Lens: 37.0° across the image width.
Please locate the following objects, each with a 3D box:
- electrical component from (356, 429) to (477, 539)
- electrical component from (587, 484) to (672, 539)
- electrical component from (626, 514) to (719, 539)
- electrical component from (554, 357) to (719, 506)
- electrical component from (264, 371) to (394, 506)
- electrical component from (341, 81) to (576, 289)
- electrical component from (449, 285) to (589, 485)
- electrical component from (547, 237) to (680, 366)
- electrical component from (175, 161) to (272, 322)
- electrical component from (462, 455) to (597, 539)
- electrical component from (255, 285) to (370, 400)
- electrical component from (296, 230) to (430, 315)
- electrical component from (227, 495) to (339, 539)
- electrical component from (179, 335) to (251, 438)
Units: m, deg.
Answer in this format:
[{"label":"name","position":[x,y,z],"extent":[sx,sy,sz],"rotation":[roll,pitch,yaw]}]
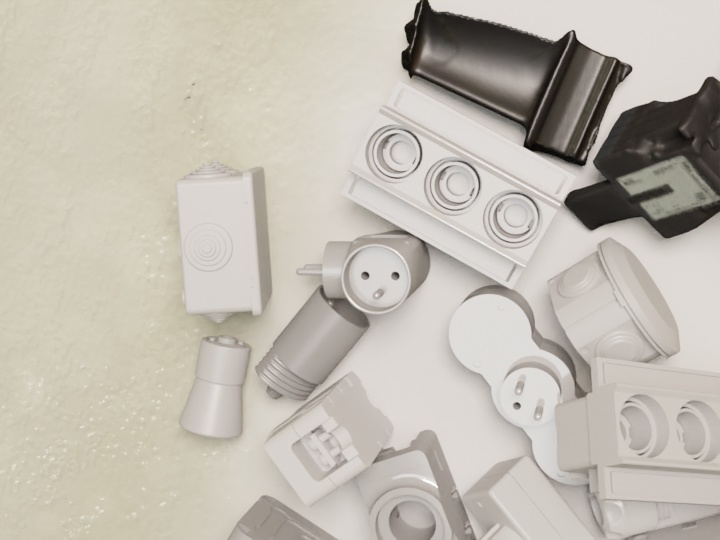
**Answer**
[{"label":"electrical component","position":[0.038,0.160,0.711],"extent":[0.050,0.056,0.089],"rotation":[-20,93,15]},{"label":"electrical component","position":[0.180,0.144,0.684],"extent":[0.062,0.043,0.043],"rotation":[-14,95,-5]},{"label":"electrical component","position":[0.212,0.195,0.656],"extent":[0.100,0.099,0.048],"rotation":[-18,107,15]},{"label":"electrical component","position":[0.180,0.099,0.635],"extent":[0.121,0.063,0.078],"rotation":[9,71,-26]},{"label":"electrical component","position":[-0.022,0.110,0.699],"extent":[0.056,0.089,0.050],"rotation":[-36,89,15]},{"label":"electrical component","position":[0.062,-0.054,0.669],"extent":[0.121,0.063,0.078],"rotation":[30,103,7]},{"label":"electrical component","position":[0.108,0.075,0.673],"extent":[0.052,0.074,0.138],"rotation":[-38,89,15]},{"label":"electrical component","position":[0.155,0.025,0.653],"extent":[0.051,0.080,0.080],"rotation":[-33,90,20]},{"label":"electrical component","position":[-0.086,-0.020,0.691],"extent":[0.048,0.099,0.099],"rotation":[-3,98,0]},{"label":"electrical component","position":[0.099,0.176,0.686],"extent":[0.076,0.047,0.083],"rotation":[-38,88,-24]},{"label":"electrical component","position":[-0.035,0.054,0.718],"extent":[0.043,0.043,0.081],"rotation":[40,105,4]},{"label":"electrical component","position":[0.000,0.000,0.684],"extent":[0.079,0.077,0.043],"rotation":[0,98,13]},{"label":"electrical component","position":[-0.042,0.213,0.725],"extent":[0.113,0.078,0.057],"rotation":[32,101,6]},{"label":"electrical component","position":[-0.097,0.078,0.737],"extent":[0.044,0.044,0.065],"rotation":[12,96,11]}]
